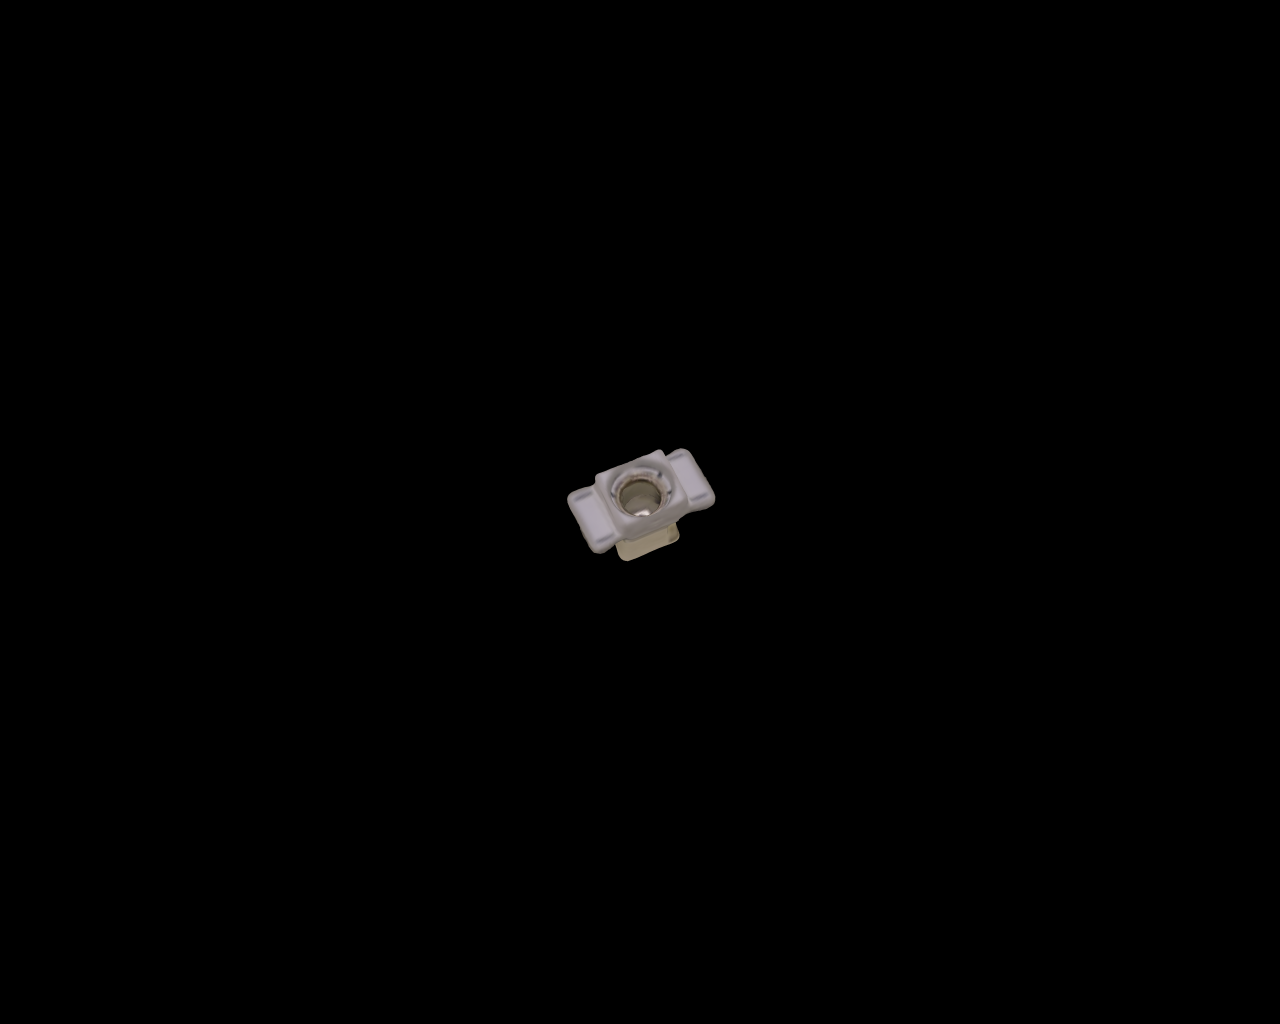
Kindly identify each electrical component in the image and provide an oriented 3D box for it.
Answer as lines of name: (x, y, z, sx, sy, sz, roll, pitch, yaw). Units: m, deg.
electrical component: (0.001, -0.003, 0.650, 0.081, 0.042, 0.063, -22, -24, -10)
